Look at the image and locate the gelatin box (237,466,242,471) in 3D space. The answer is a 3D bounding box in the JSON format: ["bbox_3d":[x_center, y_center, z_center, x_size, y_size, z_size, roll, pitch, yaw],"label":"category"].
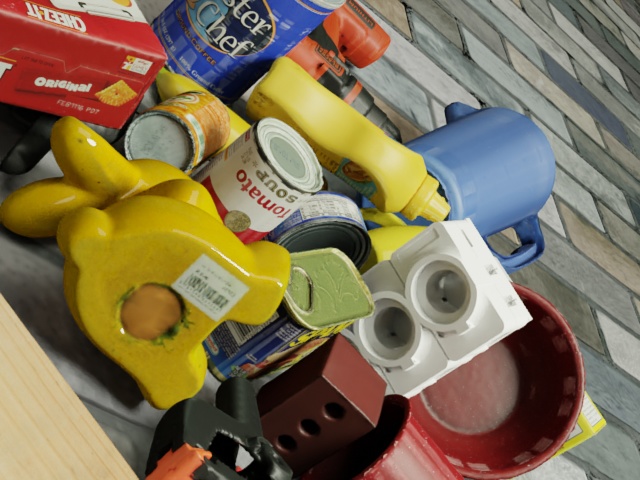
[{"bbox_3d":[-0.041,0.187,0.615,0.073,0.030,0.089,44,28,-13],"label":"gelatin box"}]

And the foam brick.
[{"bbox_3d":[-0.002,0.111,0.710,0.053,0.078,0.051,46,27,-11],"label":"foam brick"}]

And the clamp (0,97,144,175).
[{"bbox_3d":[-0.178,-0.089,0.723,0.171,0.039,0.120,-1,58,-52],"label":"clamp"}]

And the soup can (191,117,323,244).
[{"bbox_3d":[-0.055,-0.033,0.772,0.068,0.102,0.068,36,32,-27],"label":"soup can"}]

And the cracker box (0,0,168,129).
[{"bbox_3d":[-0.215,-0.173,0.682,0.163,0.072,0.214,9,38,-44],"label":"cracker box"}]

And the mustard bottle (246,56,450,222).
[{"bbox_3d":[0.029,-0.076,0.905,0.191,0.058,0.096,36,-10,-1],"label":"mustard bottle"}]

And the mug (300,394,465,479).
[{"bbox_3d":[0.047,0.167,0.699,0.081,0.093,0.117,50,10,-13],"label":"mug"}]

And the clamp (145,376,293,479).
[{"bbox_3d":[-0.029,0.136,0.577,0.165,0.036,0.210,48,3,16],"label":"clamp"}]

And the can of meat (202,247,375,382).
[{"bbox_3d":[-0.025,0.053,0.736,0.101,0.084,0.057,-8,64,-58],"label":"can of meat"}]

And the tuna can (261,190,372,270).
[{"bbox_3d":[-0.005,0.001,0.824,0.086,0.086,0.034,24,37,-41],"label":"tuna can"}]

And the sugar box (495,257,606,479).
[{"bbox_3d":[0.160,0.110,0.934,0.048,0.093,0.176,-7,63,-59],"label":"sugar box"}]

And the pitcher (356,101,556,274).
[{"bbox_3d":[0.140,-0.045,1.056,0.149,0.145,0.242,20,22,25],"label":"pitcher"}]

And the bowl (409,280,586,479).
[{"bbox_3d":[0.129,0.113,0.868,0.162,0.162,0.055,55,-10,6],"label":"bowl"}]

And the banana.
[{"bbox_3d":[-0.062,-0.083,0.889,0.197,0.037,0.069,37,31,-26],"label":"banana"}]

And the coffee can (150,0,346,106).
[{"bbox_3d":[-0.062,-0.196,0.910,0.102,0.140,0.103,36,32,-27],"label":"coffee can"}]

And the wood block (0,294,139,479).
[{"bbox_3d":[-0.148,0.117,0.472,0.206,0.091,0.090,52,28,2],"label":"wood block"}]

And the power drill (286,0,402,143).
[{"bbox_3d":[0.024,-0.183,1.111,0.184,0.057,0.187,43,29,-15],"label":"power drill"}]
